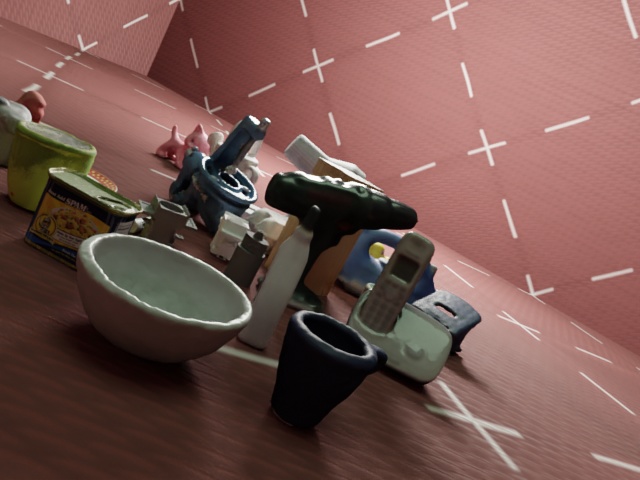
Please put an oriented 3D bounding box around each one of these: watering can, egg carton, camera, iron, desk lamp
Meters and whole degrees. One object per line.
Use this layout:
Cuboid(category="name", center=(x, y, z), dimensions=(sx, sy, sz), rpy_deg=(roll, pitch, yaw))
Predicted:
Cuboid(category="watering can", center=(-0.191, -0.179, 1.249), dimensions=(0.172, 0.194, 0.101), rpy_deg=(30, 11, 13))
Cuboid(category="egg carton", center=(-0.067, -0.002, 1.068), dimensions=(0.151, 0.069, 0.107), rpy_deg=(21, 13, -31))
Cuboid(category="camera", center=(-0.484, -0.187, 0.813), dimensions=(0.143, 0.101, 0.136), rpy_deg=(23, 12, -24))
Cuboid(category="iron", center=(0.141, 0.055, 1.121), dimensions=(0.258, 0.141, 0.118), rpy_deg=(26, 11, -9))
Cuboid(category="desk lamp", center=(-0.034, -0.103, 1.232), dimensions=(0.203, 0.213, 0.118), rpy_deg=(26, 11, -10))

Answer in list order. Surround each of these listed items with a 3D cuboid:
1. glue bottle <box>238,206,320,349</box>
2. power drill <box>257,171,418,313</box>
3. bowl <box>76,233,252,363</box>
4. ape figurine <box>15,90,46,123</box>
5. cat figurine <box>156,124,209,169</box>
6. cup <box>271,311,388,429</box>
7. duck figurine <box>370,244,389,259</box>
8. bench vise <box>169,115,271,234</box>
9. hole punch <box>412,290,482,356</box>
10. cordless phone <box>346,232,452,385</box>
Cuboid(category="glue bottle", center=(-0.042, 0.038, 0.665), dimensions=(0.037, 0.173, 0.078), rpy_deg=(26, 11, -10))
Cuboid(category="power drill", center=(0.008, 0.003, 0.855), dimensions=(0.230, 0.208, 0.075), rpy_deg=(24, 11, -18))
Cuboid(category="bowl", center=(-0.152, 0.064, 0.534), dimensions=(0.167, 0.074, 0.167), rpy_deg=(27, 11, -5))
Cuboid(category="ape figurine", center=(-0.466, -0.192, 0.907), dimensions=(0.076, 0.092, 0.078), rpy_deg=(28, 11, -1))
Cuboid(category="cat figurine", center=(-0.317, -0.231, 1.387), dimensions=(0.127, 0.117, 0.067), rpy_deg=(31, 11, 17))
Cuboid(category="cup", center=(0.004, 0.132, 0.552), dimensions=(0.118, 0.095, 0.091), rpy_deg=(20, 13, -36))
Cuboid(category="duck figurine", center=(0.102, 0.040, 1.243), dimensions=(0.105, 0.086, 0.077), rpy_deg=(26, 11, -12))
Cuboid(category="bench vise", center=(-0.181, -0.138, 1.017), dimensions=(0.207, 0.219, 0.122), rpy_deg=(32, 12, 22))
Cuboid(category="hole punch", center=(0.223, 0.146, 1.036), dimensions=(0.108, 0.091, 0.101), rpy_deg=(35, 13, 35))
Cuboid(category="cordless phone", center=(0.132, 0.094, 0.800), dimensions=(0.147, 0.185, 0.094), rpy_deg=(28, 11, 4))
